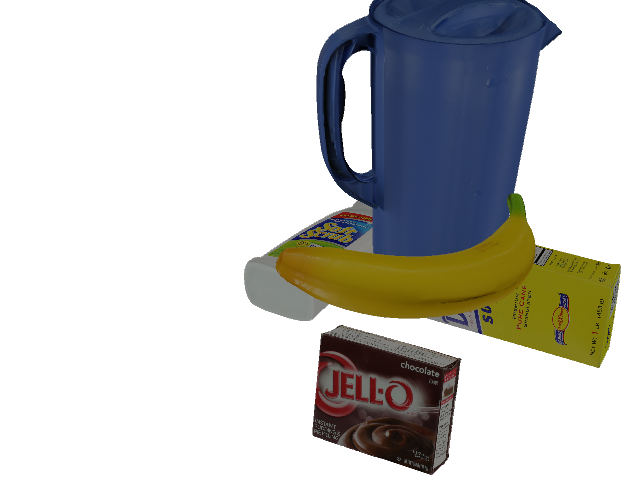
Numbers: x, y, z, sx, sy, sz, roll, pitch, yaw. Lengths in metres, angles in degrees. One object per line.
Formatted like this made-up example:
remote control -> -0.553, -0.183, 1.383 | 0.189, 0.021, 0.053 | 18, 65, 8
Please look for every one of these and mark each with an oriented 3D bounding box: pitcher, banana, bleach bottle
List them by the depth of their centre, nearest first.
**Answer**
banana -> 0.068, 0.018, 0.656 | 0.197, 0.037, 0.070 | -12, 46, -34
pitcher -> 0.090, -0.073, 0.853 | 0.149, 0.243, 0.144 | 19, 36, 26
bleach bottle -> 0.018, 0.006, 1.319 | 0.103, 0.068, 0.250 | 17, 36, 28

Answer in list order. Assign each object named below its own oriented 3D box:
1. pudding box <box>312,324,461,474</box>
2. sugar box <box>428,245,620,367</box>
pudding box -> 0.051, 0.125, 0.852 | 0.114, 0.090, 0.039 | 12, 17, 26
sugar box -> 0.182, 0.048, 0.988 | 0.176, 0.093, 0.048 | 13, 33, 22
